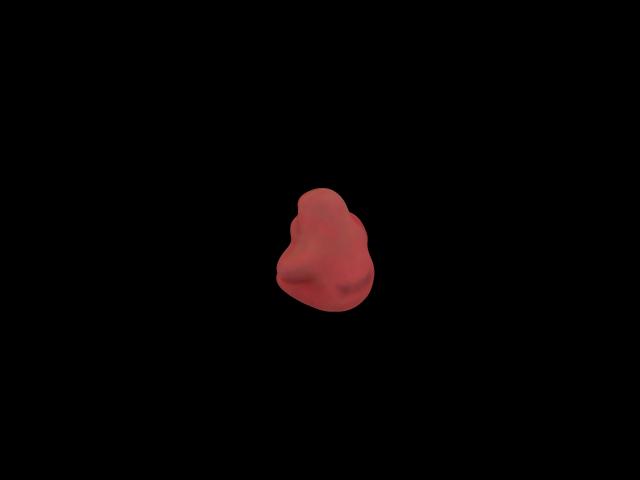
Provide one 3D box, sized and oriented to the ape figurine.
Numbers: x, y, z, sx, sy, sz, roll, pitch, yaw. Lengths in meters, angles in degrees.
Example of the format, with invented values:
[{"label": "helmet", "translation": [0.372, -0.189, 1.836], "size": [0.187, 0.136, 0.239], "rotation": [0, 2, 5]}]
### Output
[{"label": "ape figurine", "translation": [0.004, 0.001, 0.400], "size": [0.078, 0.092, 0.076], "rotation": [-24, 50, -22]}]
